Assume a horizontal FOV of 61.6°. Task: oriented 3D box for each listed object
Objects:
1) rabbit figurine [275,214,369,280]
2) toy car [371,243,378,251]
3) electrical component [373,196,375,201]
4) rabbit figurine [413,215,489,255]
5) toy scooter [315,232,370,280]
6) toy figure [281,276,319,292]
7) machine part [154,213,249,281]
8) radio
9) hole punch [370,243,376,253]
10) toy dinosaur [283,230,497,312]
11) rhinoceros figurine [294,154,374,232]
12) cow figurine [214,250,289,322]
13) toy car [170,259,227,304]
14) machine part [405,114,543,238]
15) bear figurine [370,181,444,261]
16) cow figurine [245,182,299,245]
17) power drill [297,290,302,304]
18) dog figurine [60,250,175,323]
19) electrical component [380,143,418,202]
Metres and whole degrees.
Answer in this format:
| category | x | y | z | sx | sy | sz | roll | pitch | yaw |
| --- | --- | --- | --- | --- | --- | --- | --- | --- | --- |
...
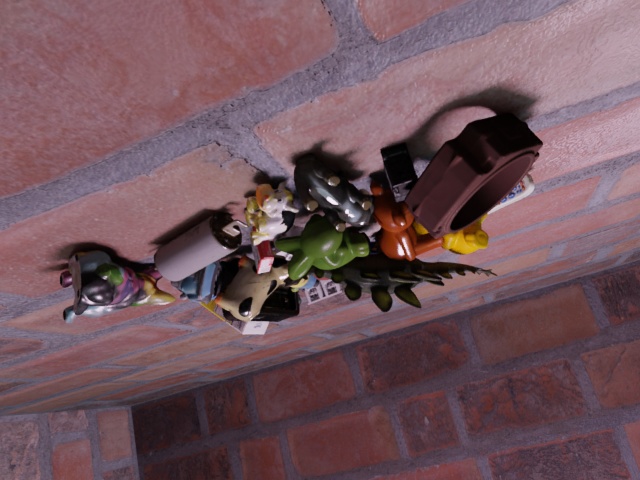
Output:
| category | x | y | z | sx | sy | sz | roll | pitch | yaw |
| --- | --- | --- | --- | --- | --- | --- | --- | --- | --- |
| rabbit figurine | -0.002 | -0.003 | 0.992 | 0.159 | 0.121 | 0.170 | -25 | 171 | 4 |
| toy car | 0.224 | -0.005 | 1.322 | 0.202 | 0.053 | 0.089 | -9 | 180 | -14 |
| electrical component | 0.093 | -0.066 | 1.093 | 0.063 | 0.021 | 0.094 | -26 | 159 | 32 |
| rabbit figurine | 0.270 | -0.037 | 1.209 | 0.173 | 0.122 | 0.162 | 15 | 161 | -26 |
| toy scooter | 0.018 | 0.036 | 1.244 | 0.135 | 0.075 | 0.184 | 0 | 148 | -42 |
| toy figure | -0.064 | 0.084 | 1.325 | 0.089 | 0.082 | 0.180 | -19 | 164 | 20 |
| machine part | -0.230 | 0.015 | 1.004 | 0.243 | 0.079 | 0.079 | -26 | 158 | 33 |
| radio | -0.146 | 0.128 | 1.310 | 0.073 | 0.131 | 0.229 | -23 | 160 | 29 |
| hole punch | 0.145 | 0.062 | 1.409 | 0.142 | 0.092 | 0.116 | 2 | 153 | -32 |
| toy dinosaur | 0.151 | 0.067 | 1.144 | 0.471 | 0.199 | 0.104 | -7 | 122 | -22 |
| rhinoceros figurine | 0.026 | -0.073 | 0.895 | 0.073 | 0.112 | 0.190 | -50 | 136 | 12 |
| cow figurine | -0.126 | 0.088 | 1.171 | 0.127 | 0.195 | 0.085 | 33 | 163 | 1 |
| toy car | -0.262 | 0.075 | 1.142 | 0.103 | 0.109 | 0.161 | 12 | 175 | 1 |
| machine part | 0.254 | -0.102 | 0.887 | 0.201 | 0.087 | 0.201 | -20 | 154 | -40 |
| bear figurine | 0.163 | -0.045 | 1.034 | 0.132 | 0.120 | 0.195 | -30 | 148 | -12 |
| cow figurine | -0.076 | -0.051 | 0.938 | 0.098 | 0.068 | 0.167 | -14 | 166 | -18 |
| power drill | -0.155 | 0.177 | 1.534 | 0.232 | 0.086 | 0.207 | -25 | 154 | 11 |
| dog figurine | -0.384 | 0.085 | 1.059 | 0.219 | 0.108 | 0.191 | -3 | 156 | -42 |
| electrical component | 0.141 | -0.108 | 0.927 | 0.048 | 0.075 | 0.119 | -18 | 164 | 6 |
